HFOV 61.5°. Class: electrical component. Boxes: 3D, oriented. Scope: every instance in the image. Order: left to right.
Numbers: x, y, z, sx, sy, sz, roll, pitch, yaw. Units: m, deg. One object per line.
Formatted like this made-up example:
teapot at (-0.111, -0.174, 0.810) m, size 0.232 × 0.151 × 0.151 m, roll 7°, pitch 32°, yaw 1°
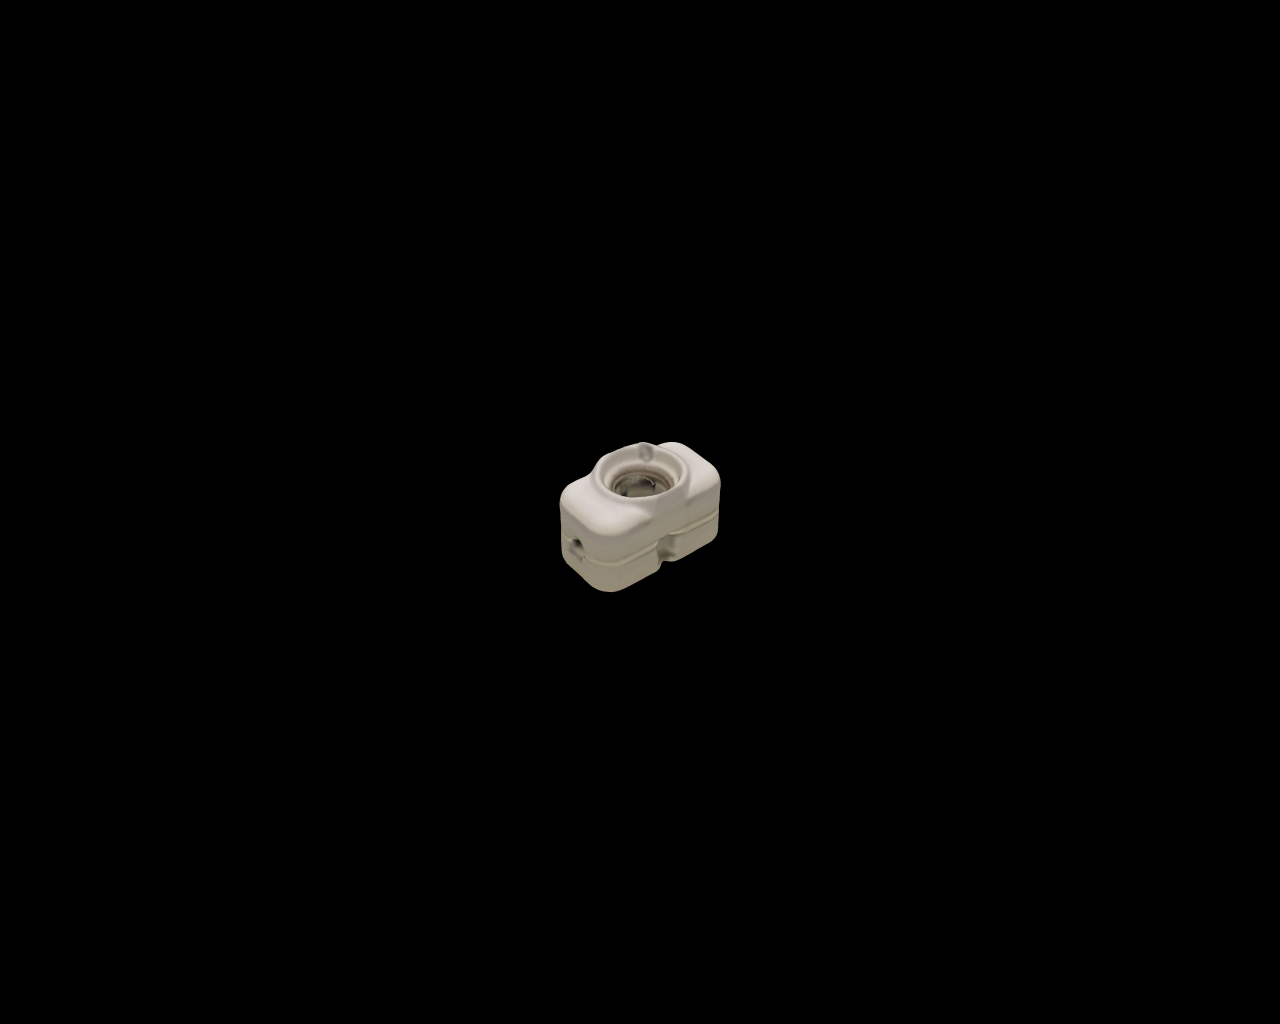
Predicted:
electrical component at (0.001, -0.003, 0.650) m, size 0.095 × 0.059 × 0.054 m, roll -26°, pitch 46°, yaw -28°
